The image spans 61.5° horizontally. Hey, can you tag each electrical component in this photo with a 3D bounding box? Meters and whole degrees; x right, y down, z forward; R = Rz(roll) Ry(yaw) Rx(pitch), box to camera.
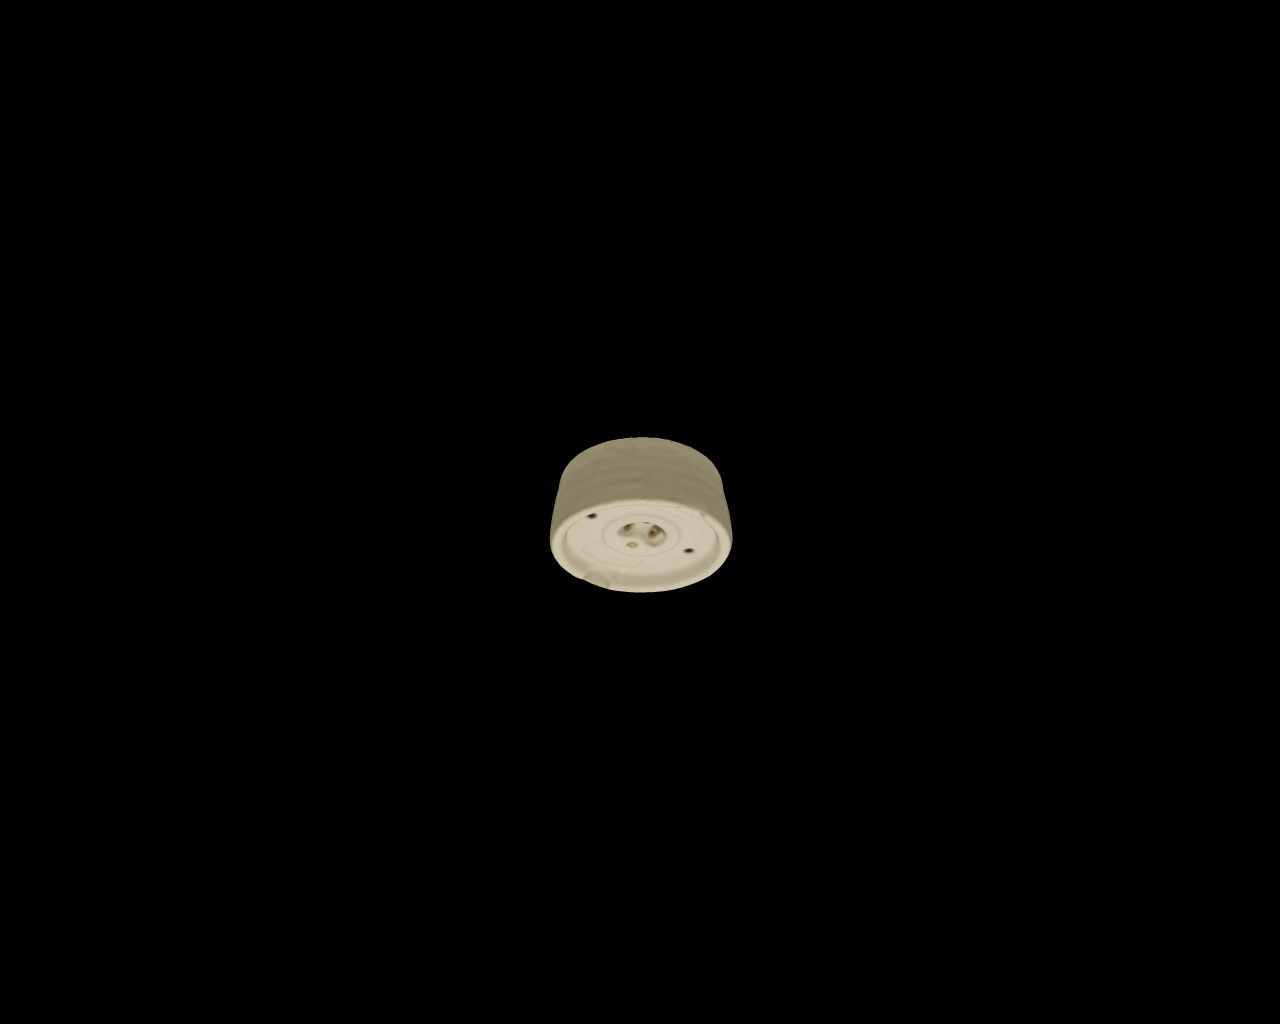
[{"bbox_3d":[0.001,-0.003,0.650,0.108,0.060,0.108,0,-33,0],"label":"electrical component"}]
